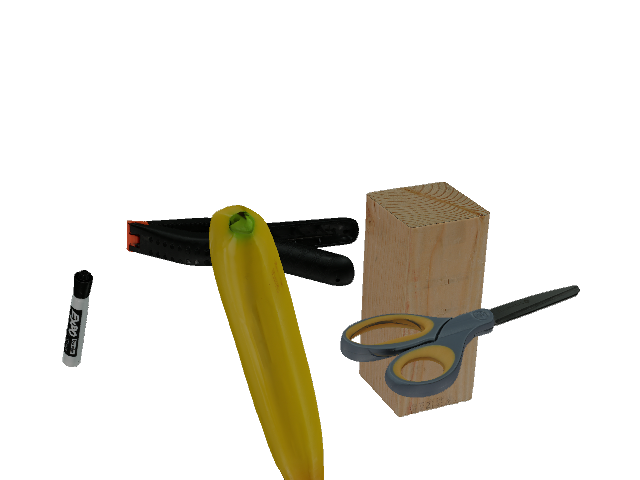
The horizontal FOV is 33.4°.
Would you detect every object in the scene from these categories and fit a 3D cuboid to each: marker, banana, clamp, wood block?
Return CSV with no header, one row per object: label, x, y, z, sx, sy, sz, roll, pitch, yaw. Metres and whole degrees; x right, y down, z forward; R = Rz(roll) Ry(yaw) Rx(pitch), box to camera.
marker,-0.247,0.079,1.084,0.020,0.121,0.020,11,35,-8
banana,-0.031,0.054,0.585,0.037,0.198,0.069,-11,33,5
clamp,-0.064,0.005,0.922,0.210,0.036,0.164,2,13,-4
wood block,0.100,0.057,1.057,0.090,0.206,0.091,-10,27,-22

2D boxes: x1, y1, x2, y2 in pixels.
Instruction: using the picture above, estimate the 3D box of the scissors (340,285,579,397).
scissors,0.116,0.071,0.770,0.201,0.016,0.096,-7,32,-13
